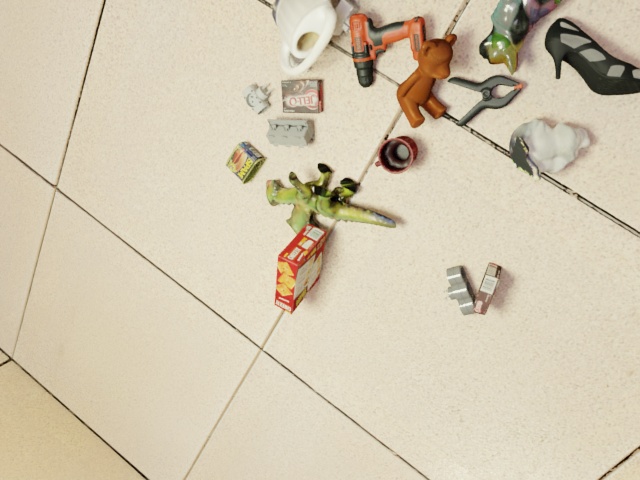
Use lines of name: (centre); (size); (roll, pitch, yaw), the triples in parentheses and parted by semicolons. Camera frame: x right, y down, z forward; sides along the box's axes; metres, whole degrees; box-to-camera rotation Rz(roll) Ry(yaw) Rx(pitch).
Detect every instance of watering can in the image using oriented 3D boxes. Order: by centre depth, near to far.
watering can: (-0.012, -0.570, 1.258); (0.341, 0.104, 0.229); (-49, 51, 35)

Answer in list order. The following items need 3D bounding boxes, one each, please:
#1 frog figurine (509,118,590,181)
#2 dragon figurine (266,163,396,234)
frog figurine: (0.528, -0.223, 1.194); (0.160, 0.122, 0.138); (-29, 85, -6)
dragon figurine: (0.005, -0.075, 1.490); (0.413, 0.124, 0.237); (35, 136, 13)
